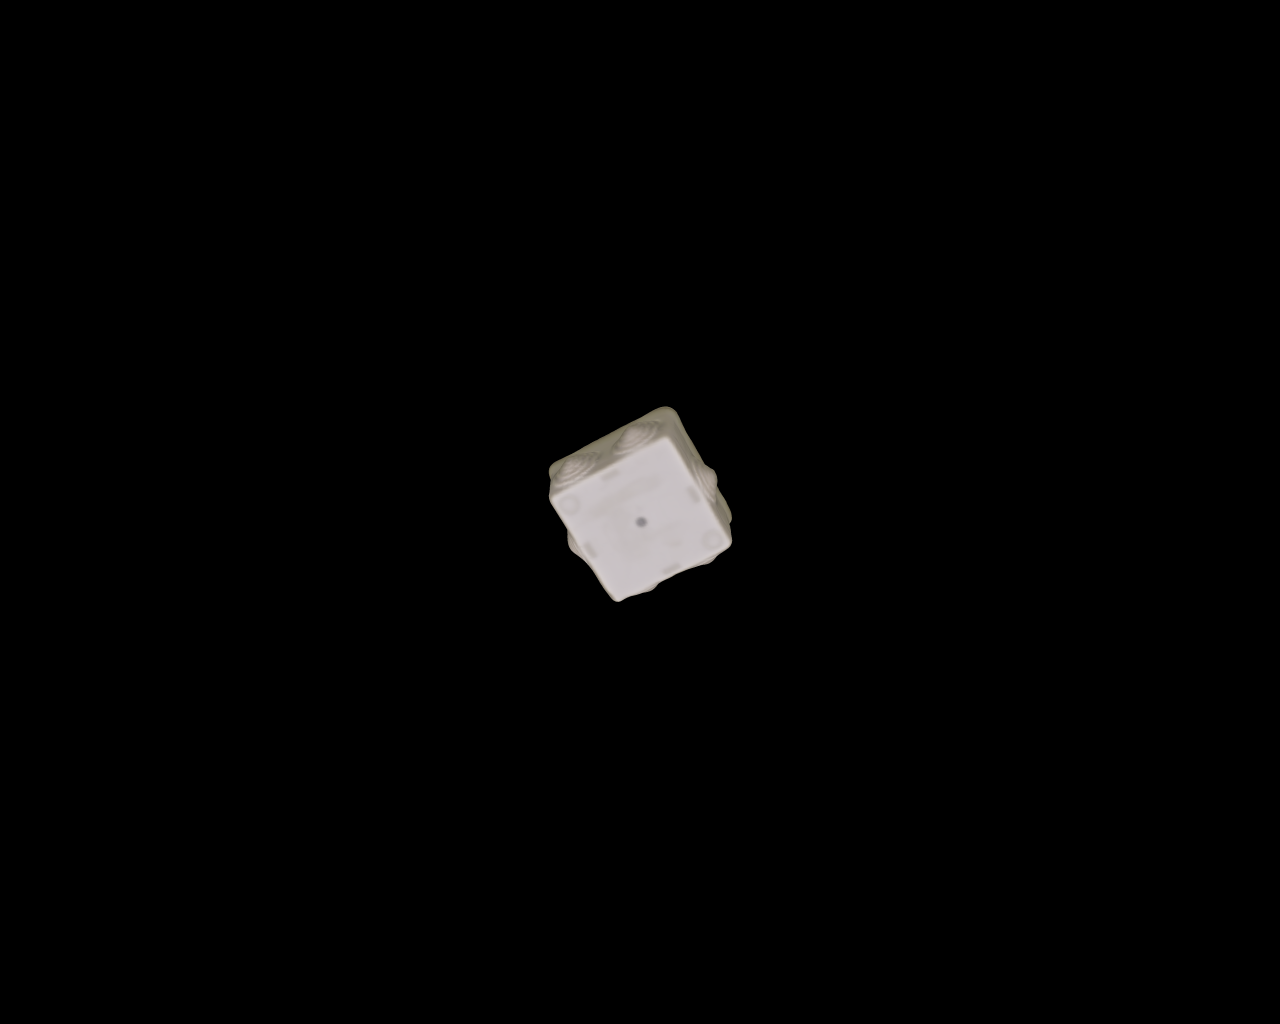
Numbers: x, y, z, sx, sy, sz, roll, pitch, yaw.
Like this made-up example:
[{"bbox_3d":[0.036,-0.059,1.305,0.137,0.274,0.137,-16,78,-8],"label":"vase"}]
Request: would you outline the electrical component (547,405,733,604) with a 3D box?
[{"bbox_3d":[0.001,-0.003,0.650,0.099,0.099,0.048,-26,21,11],"label":"electrical component"}]
